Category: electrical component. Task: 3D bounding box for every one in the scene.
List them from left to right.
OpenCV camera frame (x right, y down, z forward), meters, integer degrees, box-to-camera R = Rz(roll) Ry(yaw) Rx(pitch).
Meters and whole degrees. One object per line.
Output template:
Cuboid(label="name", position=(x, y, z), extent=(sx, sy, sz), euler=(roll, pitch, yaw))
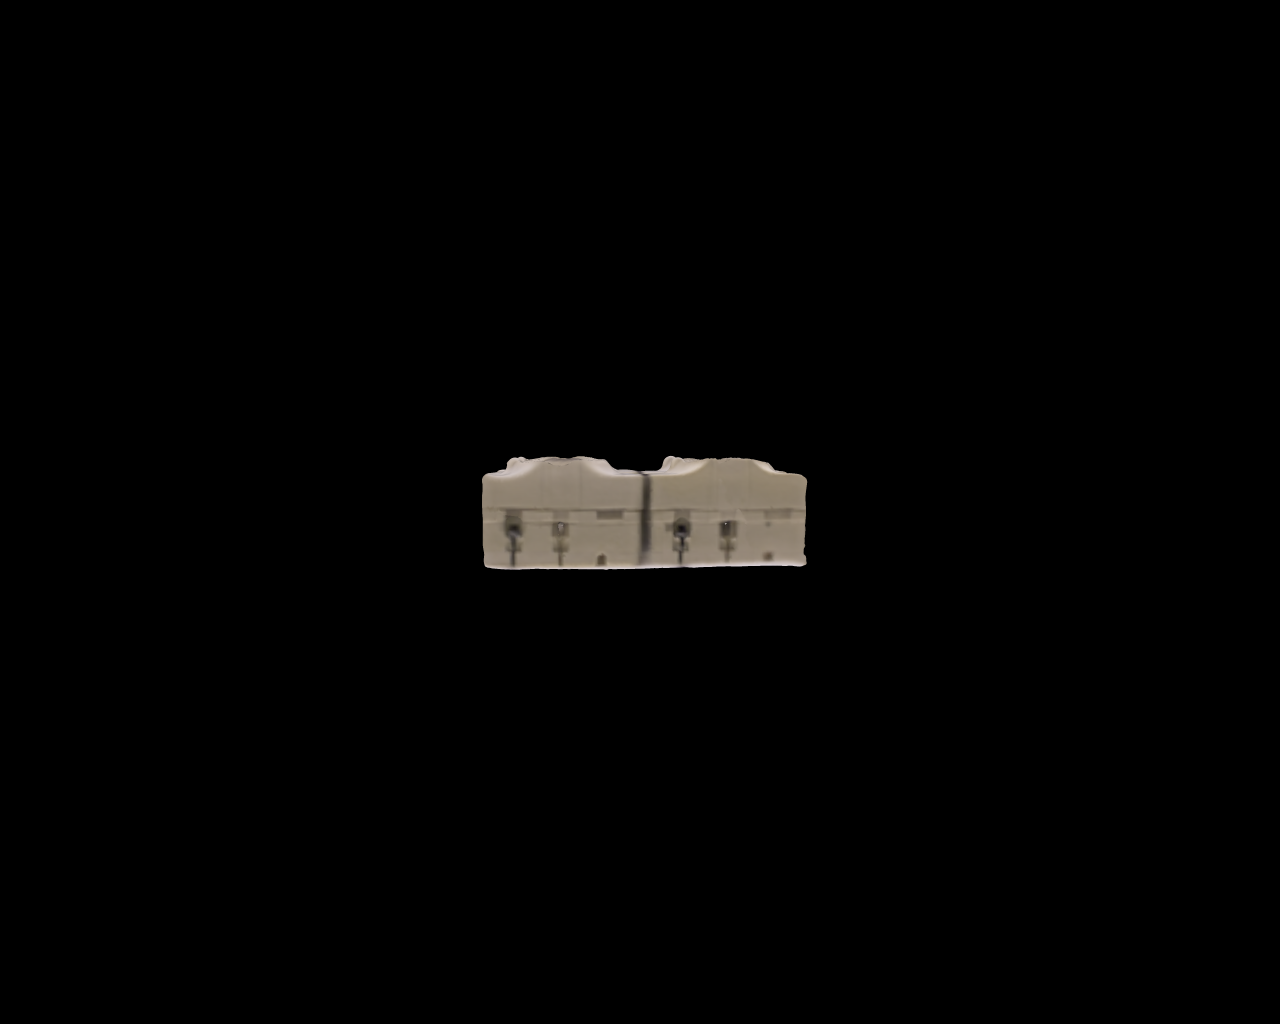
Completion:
Cuboid(label="electrical component", position=(0.001, -0.003, 0.650), extent=(0.186, 0.060, 0.105), euler=(0, 4, -2))
